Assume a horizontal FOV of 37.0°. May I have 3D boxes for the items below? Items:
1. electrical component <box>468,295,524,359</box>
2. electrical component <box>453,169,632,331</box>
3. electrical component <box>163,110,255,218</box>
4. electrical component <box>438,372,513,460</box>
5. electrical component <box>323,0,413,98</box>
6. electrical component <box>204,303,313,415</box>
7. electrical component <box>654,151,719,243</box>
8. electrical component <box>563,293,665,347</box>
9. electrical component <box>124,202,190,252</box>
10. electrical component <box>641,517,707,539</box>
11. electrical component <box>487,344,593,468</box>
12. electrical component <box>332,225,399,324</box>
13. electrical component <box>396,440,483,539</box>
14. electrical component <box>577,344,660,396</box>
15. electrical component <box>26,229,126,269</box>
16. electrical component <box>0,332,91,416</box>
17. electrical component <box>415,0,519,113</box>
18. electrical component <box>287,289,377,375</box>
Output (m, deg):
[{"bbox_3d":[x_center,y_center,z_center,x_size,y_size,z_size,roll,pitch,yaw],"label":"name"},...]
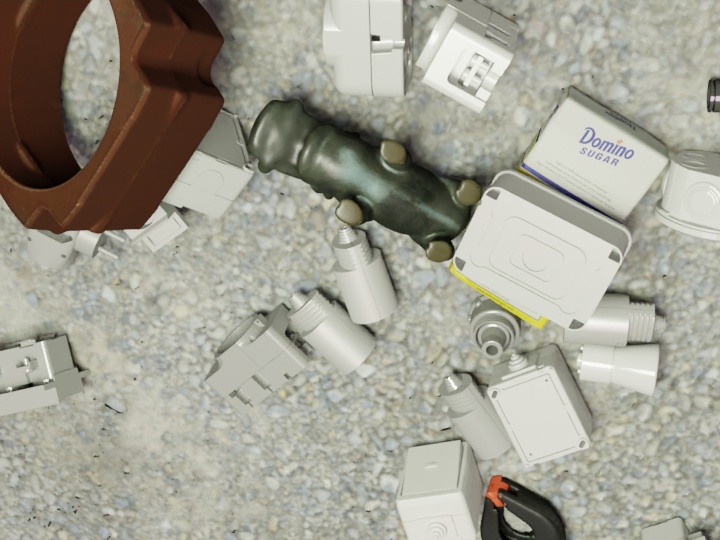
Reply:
[{"bbox_3d":[0.113,0.052,0.902,0.048,0.062,0.048,5,117,9],"label":"electrical component"},{"bbox_3d":[0.137,-0.017,0.808,0.113,0.057,0.078,28,117,9],"label":"electrical component"},{"bbox_3d":[-0.133,-0.094,0.863,0.062,0.096,0.061,20,123,-34],"label":"electrical component"},{"bbox_3d":[0.100,0.123,0.952,0.043,0.043,0.081,-30,107,23],"label":"electrical component"},{"bbox_3d":[0.007,-0.180,0.804,0.059,0.053,0.095,4,126,9],"label":"electrical component"},{"bbox_3d":[-0.091,0.077,0.962,0.089,0.050,0.055,-39,104,26],"label":"electrical component"},{"bbox_3d":[0.266,-0.055,0.809,0.080,0.080,0.051,9,113,6],"label":"electrical component"},{"bbox_3d":[0.210,0.041,0.888,0.081,0.043,0.043,4,117,9],"label":"electrical component"},{"bbox_3d":[-0.180,-0.062,0.901,0.042,0.063,0.081,-31,107,24],"label":"electrical component"},{"bbox_3d":[0.303,0.293,0.987,0.079,0.063,0.121,-25,109,22],"label":"electrical component"},{"bbox_3d":[0.154,0.109,0.928,0.062,0.061,0.096,-23,102,21],"label":"electrical component"},{"bbox_3d":[0.000,0.000,0.909,0.043,0.043,0.081,-13,113,17],"label":"electrical component"},{"bbox_3d":[0.071,0.202,0.967,0.062,0.096,0.061,-12,113,16],"label":"electrical component"},{"bbox_3d":[0.217,0.080,0.909,0.065,0.044,0.044,7,118,13],"label":"electrical component"},{"bbox_3d":[-0.243,-0.035,0.938,0.079,0.043,0.077,27,118,-3],"label":"electrical component"},{"bbox_3d":[-0.330,0.102,1.012,0.121,0.079,0.063,-13,91,17],"label":"electrical component"},{"bbox_3d":[0.078,-0.161,0.785,0.056,0.089,0.050,28,118,-4],"label":"electrical component"},{"bbox_3d":[-0.029,0.049,0.939,0.081,0.043,0.043,43,116,-12],"label":"electrical component"}]
